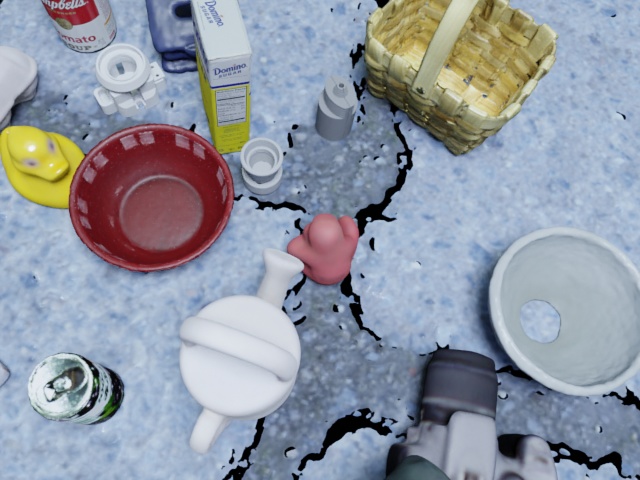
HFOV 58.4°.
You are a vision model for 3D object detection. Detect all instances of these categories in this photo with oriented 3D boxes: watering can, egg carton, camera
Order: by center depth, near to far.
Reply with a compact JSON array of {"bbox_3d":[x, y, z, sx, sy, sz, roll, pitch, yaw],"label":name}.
[{"bbox_3d":[-0.066,0.091,0.486,0.101,0.194,0.173,2,71,-4],"label":"watering can"},{"bbox_3d":[0.144,0.176,0.527,0.143,0.101,0.137,12,70,-1],"label":"camera"},{"bbox_3d":[-0.376,-0.151,0.605,0.107,0.069,0.150,24,71,3],"label":"egg carton"}]

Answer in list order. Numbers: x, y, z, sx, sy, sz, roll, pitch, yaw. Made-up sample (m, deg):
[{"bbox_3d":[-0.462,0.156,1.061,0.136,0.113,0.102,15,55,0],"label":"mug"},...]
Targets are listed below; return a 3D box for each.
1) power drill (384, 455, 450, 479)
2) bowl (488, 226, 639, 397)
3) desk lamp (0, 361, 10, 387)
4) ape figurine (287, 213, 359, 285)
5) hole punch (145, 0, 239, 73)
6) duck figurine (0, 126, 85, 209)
[{"bbox_3d":[0.007,0.261,0.427,0.075,0.208,0.230,44,73,10],"label":"power drill"},{"bbox_3d":[0.242,0.075,0.585,0.167,0.075,0.167,2,71,-5],"label":"bowl"},{"bbox_3d":[-0.389,0.132,0.431,0.118,0.213,0.203,40,72,9],"label":"desk lamp"},{"bbox_3d":[0.005,0.002,0.578,0.078,0.092,0.076,-4,72,-7],"label":"ape figurine"},{"bbox_3d":[-0.140,-0.256,0.653,0.109,0.091,0.101,-10,72,-9],"label":"hole punch"},{"bbox_3d":[-0.288,-0.087,0.583,0.104,0.086,0.077,38,72,8],"label":"duck figurine"}]
